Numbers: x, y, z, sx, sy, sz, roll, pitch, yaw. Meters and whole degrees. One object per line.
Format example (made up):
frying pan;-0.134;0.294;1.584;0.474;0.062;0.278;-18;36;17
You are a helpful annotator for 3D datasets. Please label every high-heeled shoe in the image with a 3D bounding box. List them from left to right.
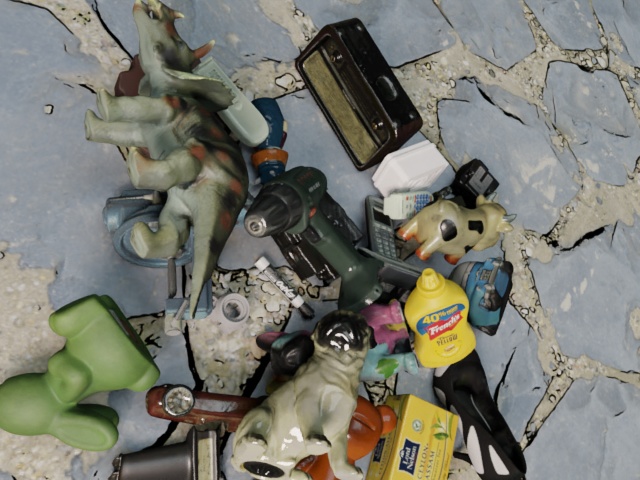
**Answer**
high-heeled shoe;0.253;0.243;0.833;0.086;0.145;0.248;11;70;-25

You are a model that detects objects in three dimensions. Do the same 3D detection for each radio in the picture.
radio;0.064;-0.244;0.905;0.073;0.131;0.229;-32;90;-33

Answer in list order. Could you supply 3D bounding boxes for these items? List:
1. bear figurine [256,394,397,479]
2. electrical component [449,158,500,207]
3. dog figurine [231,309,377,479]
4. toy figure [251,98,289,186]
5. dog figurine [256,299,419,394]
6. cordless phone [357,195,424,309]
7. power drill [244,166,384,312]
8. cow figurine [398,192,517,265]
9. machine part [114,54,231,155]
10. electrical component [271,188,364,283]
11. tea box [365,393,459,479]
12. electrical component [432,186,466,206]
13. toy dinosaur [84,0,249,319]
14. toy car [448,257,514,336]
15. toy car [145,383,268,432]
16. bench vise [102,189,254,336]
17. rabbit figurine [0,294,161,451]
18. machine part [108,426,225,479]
bear figurine;0.005;0.284;0.696;0.120;0.132;0.196;33;63;-14
electrical component;0.303;-0.115;1.034;0.075;0.048;0.119;49;61;-6
dog figurine;-0.020;0.180;0.646;0.191;0.172;0.121;-80;154;-44
toy figure;-0.079;-0.145;0.843;0.057;0.064;0.154;13;68;-64
dog figurine;0.023;0.157;0.776;0.219;0.191;0.108;-12;81;5
cordless phone;0.129;0.014;0.893;0.146;0.088;0.184;19;47;-21
power drill;-0.005;0.003;0.712;0.207;0.086;0.232;46;24;-13
cow figurine;0.234;-0.024;0.880;0.195;0.127;0.086;9;40;-45
machine part;-0.212;-0.197;0.793;0.179;0.056;0.179;8;71;-24
electrical component;-0.002;-0.003;0.836;0.115;0.058;0.134;-38;92;-29
tea box;0.133;0.324;0.790;0.098;0.068;0.169;27;64;-18
electrical component;0.243;-0.047;0.981;0.078;0.045;0.102;-12;80;-28
toy dinosaur;-0.154;-0.099;0.644;0.192;0.131;0.405;-15;68;-33
toy car;0.266;0.087;0.911;0.103;0.161;0.109;16;68;26
toy car;-0.120;0.216;0.685;0.202;0.089;0.053;16;67;-24
bench vise;-0.167;0.009;0.699;0.224;0.128;0.241;2;55;-19
rabbit figurine;-0.286;0.165;0.623;0.170;0.121;0.159;-36;99;-13
machine part;-0.187;0.277;0.661;0.139;0.039;0.084;-1;82;-29
